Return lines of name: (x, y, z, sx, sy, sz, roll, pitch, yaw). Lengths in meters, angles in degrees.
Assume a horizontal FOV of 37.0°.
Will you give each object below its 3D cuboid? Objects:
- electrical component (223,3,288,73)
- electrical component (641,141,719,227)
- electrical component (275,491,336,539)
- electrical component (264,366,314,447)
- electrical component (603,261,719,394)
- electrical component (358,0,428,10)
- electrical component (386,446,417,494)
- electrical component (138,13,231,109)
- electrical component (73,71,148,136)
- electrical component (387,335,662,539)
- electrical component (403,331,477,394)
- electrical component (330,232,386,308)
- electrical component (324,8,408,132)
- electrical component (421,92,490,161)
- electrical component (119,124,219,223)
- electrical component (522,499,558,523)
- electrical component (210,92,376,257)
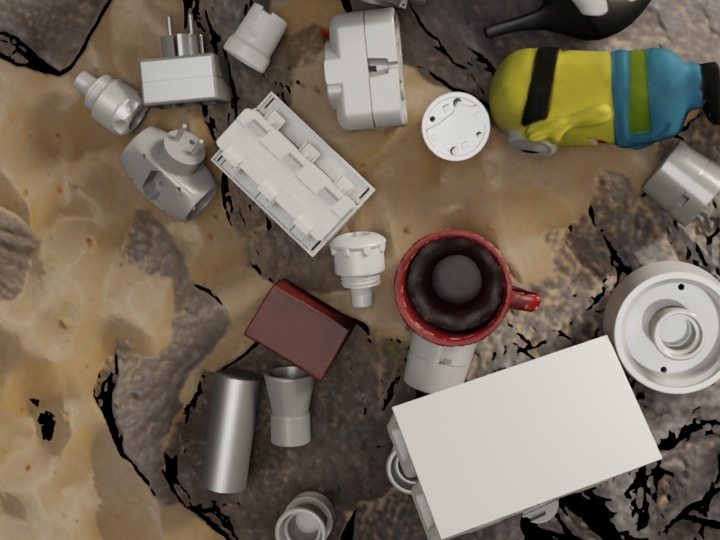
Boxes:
electrical component: (-0.087, -0.196, 0.907, 0.040, 0.040, 0.046, 32, 93, 4)
electrical component: (0.260, -0.070, 0.862, 0.047, 0.055, 0.055, 39, 99, 7)
electrical component: (-0.046, 0.219, 0.931, 0.045, 0.055, 0.045, 1, 95, 8)
electrical component: (-0.060, 0.120, 0.932, 0.044, 0.044, 0.065, 1, 100, 8)
electrical component: (0.254, 0.049, 0.870, 0.108, 0.060, 0.108, 1, 95, 8)
electrical component: (-0.035, -0.261, 0.859, 0.186, 0.105, 0.060, 16, 97, 6)
electrical component: (0.047, 0.161, 0.913, 0.045, 0.055, 0.045, 1, 95, 8)
electrical component: (-0.150, -0.179, 0.912, 0.066, 0.047, 0.076, -4, 95, 8)
electrical component: (-0.217, -0.147, 0.927, 0.062, 0.043, 0.043, 35, 99, 4)
electrical component: (0.127, 0.136, 0.859, 0.186, 0.060, 0.105, -17, 72, -11)
electrical component: (0.066, 0.076, 0.903, 0.055, 0.055, 0.047, 15, 101, 6)
electrical component: (0.000, 0.000, 0.911, 0.048, 0.048, 0.062, -3, 102, 8)
electrical component: (0.004, -0.164, 0.889, 0.059, 0.054, 0.095, -5, 95, 8)
electrical component: (0.080, -0.117, 0.886, 0.055, 0.047, 0.055, 1, 95, 8)
electrical component: (-0.156, -0.092, 0.913, 0.077, 0.043, 0.079, 43, 135, 2)
electrical component: (0.149, 0.189, 0.906, 0.040, 0.046, 0.040, 1, 95, 8)
electrical component: (-0.059, -0.080, 0.902, 0.121, 0.063, 0.078, 44, 99, 2)
